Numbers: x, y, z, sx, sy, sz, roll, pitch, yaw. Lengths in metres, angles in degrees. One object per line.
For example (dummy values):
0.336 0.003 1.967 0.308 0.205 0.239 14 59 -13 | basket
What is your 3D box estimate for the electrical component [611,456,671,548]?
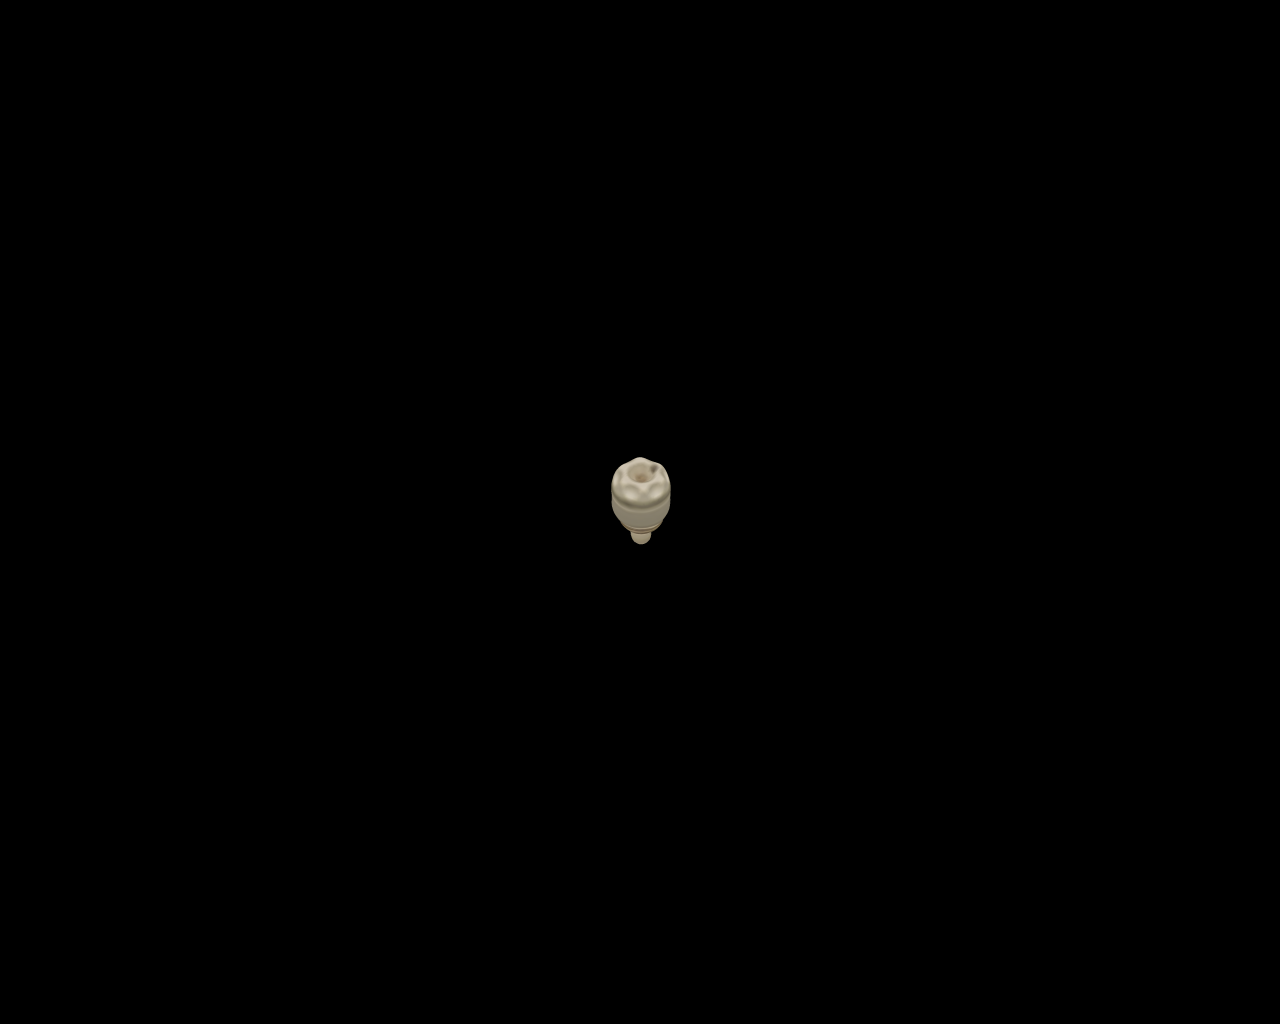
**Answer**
0.001 -0.003 0.650 0.035 0.035 0.061 0 -43 0 | electrical component
